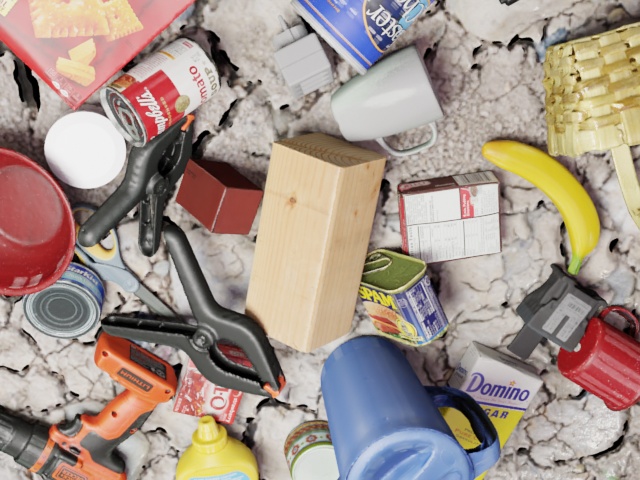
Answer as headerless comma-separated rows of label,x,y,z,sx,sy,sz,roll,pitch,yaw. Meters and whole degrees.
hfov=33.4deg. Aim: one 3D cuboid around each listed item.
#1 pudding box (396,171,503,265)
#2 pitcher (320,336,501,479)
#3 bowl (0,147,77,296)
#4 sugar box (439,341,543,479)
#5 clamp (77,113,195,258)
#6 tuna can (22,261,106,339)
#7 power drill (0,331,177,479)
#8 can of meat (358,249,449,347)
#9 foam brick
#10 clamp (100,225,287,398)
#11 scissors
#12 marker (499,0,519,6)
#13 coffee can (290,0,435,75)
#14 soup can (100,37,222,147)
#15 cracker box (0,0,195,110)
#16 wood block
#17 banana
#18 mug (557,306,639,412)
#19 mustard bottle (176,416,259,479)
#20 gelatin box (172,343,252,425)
pudding box,0.145,-0.023,1.190,0.113,0.039,0.090,-8,114,-4
pitcher,0.081,0.200,1.157,0.149,0.243,0.145,27,105,-18
bowl,-0.315,-0.026,1.092,0.162,0.055,0.162,5,113,11
sugar box,0.183,0.218,1.288,0.093,0.048,0.176,23,107,-17
clamp,-0.184,-0.057,1.096,0.039,0.120,0.171,26,105,22
tuna can,-0.276,0.066,1.149,0.086,0.033,0.086,-1,126,-1
power drill,-0.265,0.194,1.203,0.184,0.057,0.188,33,106,-22
can of meat,0.087,0.065,1.182,0.057,0.102,0.084,-38,118,-23
foam brick,-0.105,-0.046,1.112,0.051,0.078,0.053,5,114,-42
clamp,-0.119,0.089,1.134,0.210,0.036,0.165,32,122,3
scissors,-0.229,0.051,1.173,0.096,0.016,0.201,-27,113,4
marker,0.242,-0.276,1.114,0.121,0.020,0.020,-25,113,2
coffee can,0.055,-0.248,1.050,0.102,0.103,0.140,41,100,-21
soup can,-0.157,-0.148,1.056,0.102,0.069,0.068,-39,116,-25
cracker box,-0.217,-0.255,1.022,0.214,0.072,0.164,-41,112,7
wood block,-0.008,0.002,1.130,0.091,0.090,0.206,23,113,29
banana,0.259,-0.050,1.191,0.069,0.037,0.197,-45,109,-13
mug,0.341,0.133,1.263,0.081,0.093,0.117,31,74,-14
mustard bottle,-0.118,0.287,1.252,0.096,0.058,0.191,-8,119,0
gelatin box,-0.123,0.162,1.225,0.073,0.030,0.089,15,109,-15
